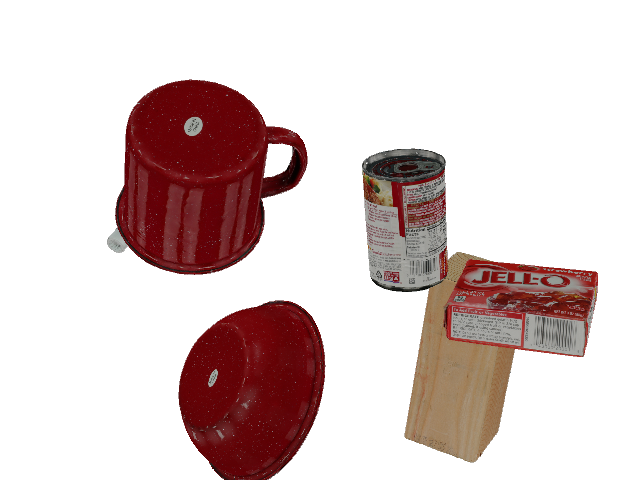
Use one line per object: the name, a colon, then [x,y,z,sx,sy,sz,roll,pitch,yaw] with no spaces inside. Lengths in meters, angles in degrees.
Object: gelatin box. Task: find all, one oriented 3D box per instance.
gelatin box: [0.130,0.041,0.690,0.089,0.030,0.073,6,24,18]

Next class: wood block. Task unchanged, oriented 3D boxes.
wood block: [0.165,0.131,1.207,0.090,0.206,0.090,17,23,23]

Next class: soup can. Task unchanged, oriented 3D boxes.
soup can: [0.071,-0.017,0.883,0.068,0.102,0.068,-4,24,2]

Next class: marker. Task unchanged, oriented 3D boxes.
marker: [-0.170,-0.033,1.046,0.020,0.020,0.121,0,39,30]

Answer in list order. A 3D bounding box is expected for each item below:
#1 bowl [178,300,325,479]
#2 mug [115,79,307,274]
bowl: [-0.070,0.120,0.892,0.055,0.162,0.162,24,-15,-37]
mug: [-0.063,-0.042,0.637,0.117,0.093,0.082,-7,-35,-16]
